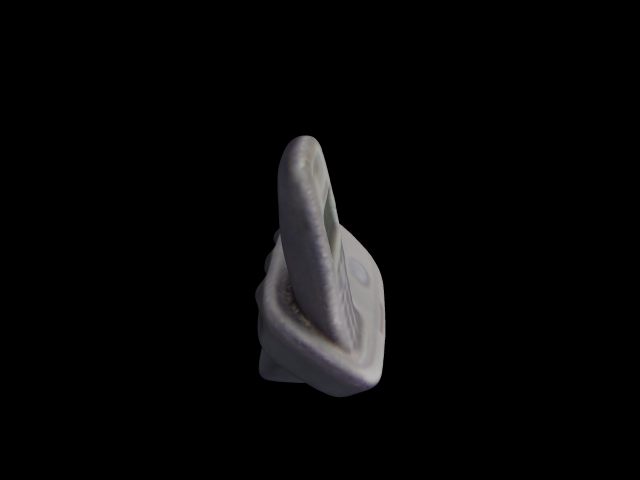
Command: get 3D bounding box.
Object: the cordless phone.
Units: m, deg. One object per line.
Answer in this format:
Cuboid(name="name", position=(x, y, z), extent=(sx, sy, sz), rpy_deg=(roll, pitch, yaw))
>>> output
Cuboid(name="cordless phone", position=(0.004, 0.001, 0.400), extent=(0.094, 0.185, 0.147), rpy_deg=(2, 36, 3))
